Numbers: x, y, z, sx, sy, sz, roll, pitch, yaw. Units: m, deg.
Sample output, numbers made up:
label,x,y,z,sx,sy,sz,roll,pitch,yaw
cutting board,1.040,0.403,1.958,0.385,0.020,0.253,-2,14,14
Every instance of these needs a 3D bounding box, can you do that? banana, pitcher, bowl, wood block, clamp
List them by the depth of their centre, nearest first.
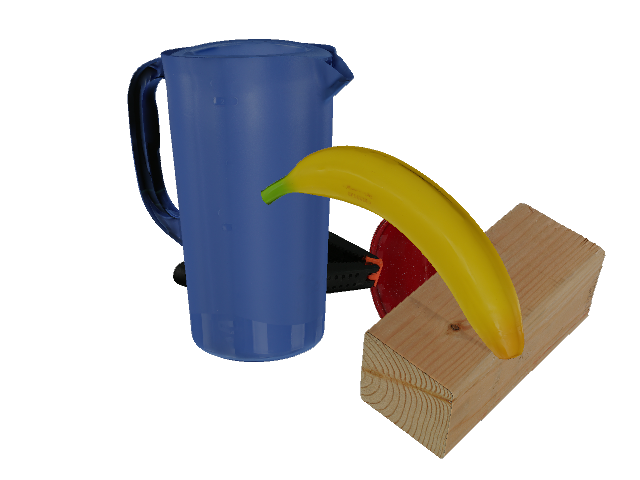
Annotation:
label,x,y,z,sx,sy,sz,roll,pitch,yaw
banana,0.055,-0.007,0.661,0.198,0.070,0.037,34,22,23
pitcher,-0.062,-0.035,0.839,0.144,0.243,0.149,-7,16,-22
wood block,0.135,0.069,0.888,0.091,0.090,0.205,34,54,29
clamp,-0.044,0.016,1.059,0.210,0.036,0.164,16,32,-1
bowl,0.126,0.040,1.224,0.055,0.162,0.161,-11,-7,41
